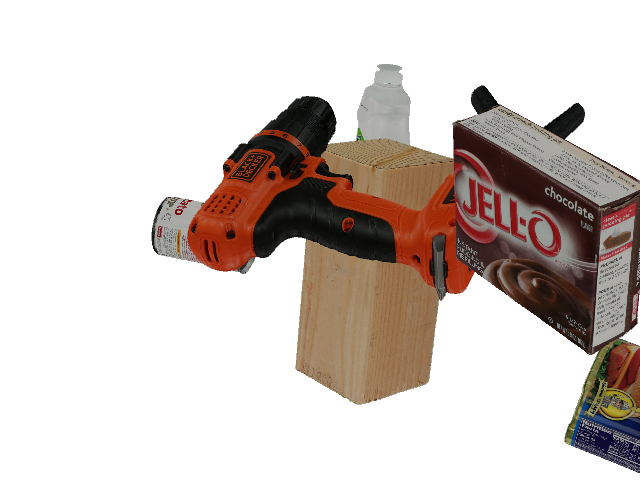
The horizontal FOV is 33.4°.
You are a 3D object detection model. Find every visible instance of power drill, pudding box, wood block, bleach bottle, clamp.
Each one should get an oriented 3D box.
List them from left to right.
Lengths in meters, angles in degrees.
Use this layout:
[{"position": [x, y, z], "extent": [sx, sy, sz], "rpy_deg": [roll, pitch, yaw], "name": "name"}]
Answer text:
[{"position": [0.026, -0.035, 0.723], "extent": [0.188, 0.057, 0.184], "rpy_deg": [9, 42, 23], "name": "power drill"}, {"position": [0.046, 0.024, 0.927], "extent": [0.090, 0.206, 0.090], "rpy_deg": [-10, 23, -40], "name": "wood block"}, {"position": [0.070, -0.074, 1.226], "extent": [0.068, 0.251, 0.103], "rpy_deg": [-3, 23, -18], "name": "bleach bottle"}, {"position": [0.199, -0.100, 1.097], "extent": [0.120, 0.039, 0.171], "rpy_deg": [13, 45, 15], "name": "clamp"}, {"position": [0.116, -0.008, 0.556], "extent": [0.039, 0.090, 0.114], "rpy_deg": [-26, 39, -24], "name": "pudding box"}]

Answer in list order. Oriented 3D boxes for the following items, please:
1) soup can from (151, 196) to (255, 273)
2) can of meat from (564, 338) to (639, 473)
[{"position": [-0.124, -0.007, 1.165], "extent": [0.102, 0.068, 0.068], "rpy_deg": [12, 3, 15], "name": "soup can"}, {"position": [0.238, 0.125, 0.797], "extent": [0.084, 0.057, 0.102], "rpy_deg": [20, 42, 20], "name": "can of meat"}]
